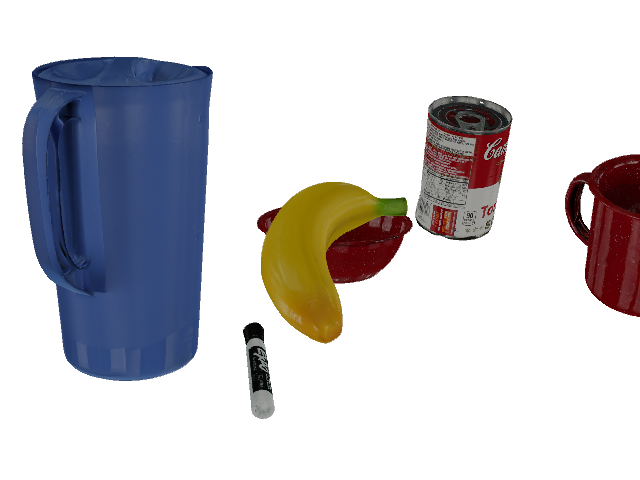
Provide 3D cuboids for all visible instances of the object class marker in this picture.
[{"bbox_3d":[-0.054,0.108,0.912,0.020,0.020,0.121,0,29,-8],"label":"marker"}]

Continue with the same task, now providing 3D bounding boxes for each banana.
[{"bbox_3d":[0.000,0.002,0.628,0.070,0.037,0.197,3,24,15],"label":"banana"}]

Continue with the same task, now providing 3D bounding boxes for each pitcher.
[{"bbox_3d":[-0.155,-0.016,0.823,0.149,0.243,0.145,-5,19,-20],"label":"pitcher"}]

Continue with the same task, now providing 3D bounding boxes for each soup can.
[{"bbox_3d":[0.117,-0.059,0.885,0.068,0.102,0.068,4,31,-2],"label":"soup can"}]

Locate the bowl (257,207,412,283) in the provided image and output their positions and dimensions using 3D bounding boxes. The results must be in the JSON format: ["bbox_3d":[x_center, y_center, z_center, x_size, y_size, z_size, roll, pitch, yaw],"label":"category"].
[{"bbox_3d":[0.015,0.005,1.110,0.162,0.055,0.162,0,16,0],"label":"bowl"}]

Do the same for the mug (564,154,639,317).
[{"bbox_3d":[0.215,-0.006,0.725,0.093,0.081,0.117,-27,40,-35],"label":"mug"}]
